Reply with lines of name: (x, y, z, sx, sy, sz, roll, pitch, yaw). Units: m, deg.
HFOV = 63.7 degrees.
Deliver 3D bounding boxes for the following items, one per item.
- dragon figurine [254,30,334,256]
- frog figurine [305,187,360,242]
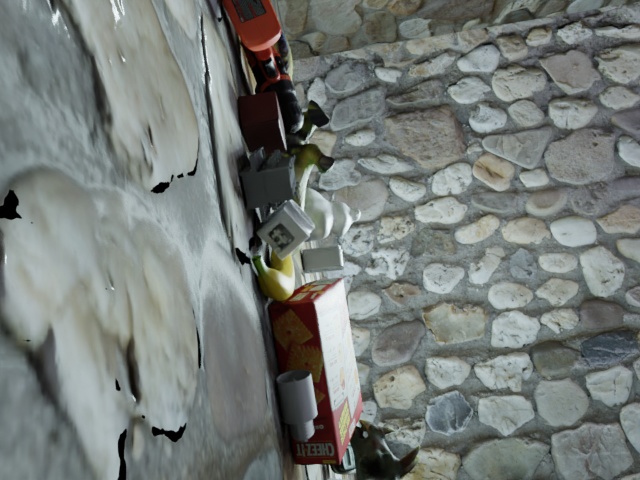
dragon figurine: (-0.066, -0.158, 0.920, 0.237, 0.122, 0.419, 111, -24, -57)
frog figurine: (0.003, -0.053, 1.051, 0.140, 0.159, 0.120, -98, 178, -66)
